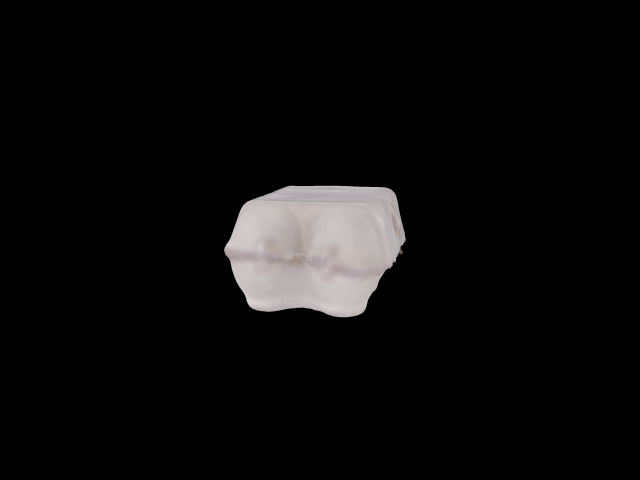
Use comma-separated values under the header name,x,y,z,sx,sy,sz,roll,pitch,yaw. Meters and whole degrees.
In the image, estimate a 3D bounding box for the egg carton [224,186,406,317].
name,x,y,z,sx,sy,sz,roll,pitch,yaw
egg carton,0.004,0.001,0.400,0.107,0.069,0.150,2,12,12
